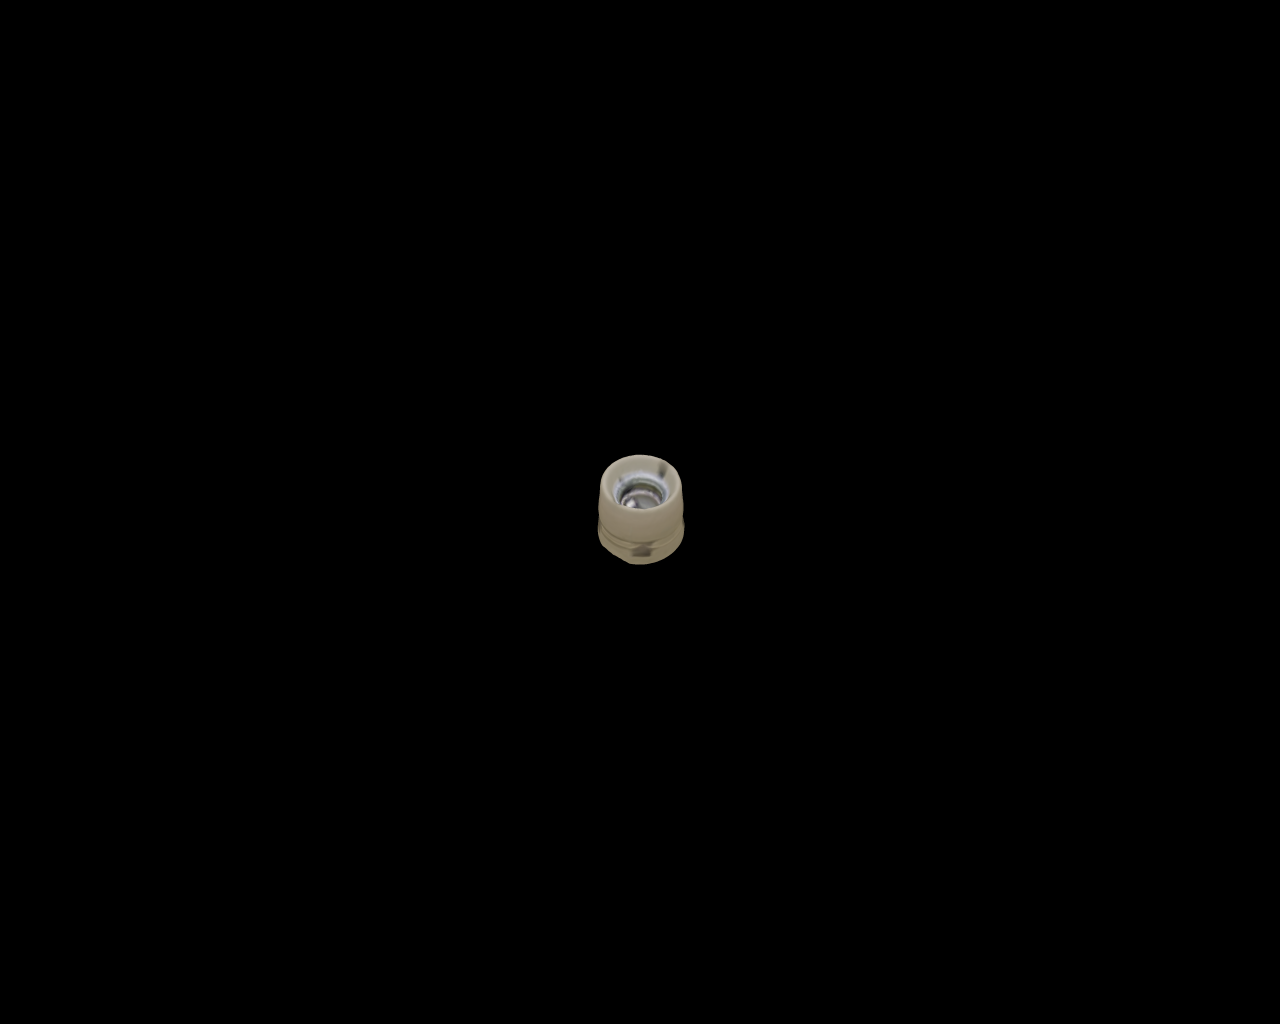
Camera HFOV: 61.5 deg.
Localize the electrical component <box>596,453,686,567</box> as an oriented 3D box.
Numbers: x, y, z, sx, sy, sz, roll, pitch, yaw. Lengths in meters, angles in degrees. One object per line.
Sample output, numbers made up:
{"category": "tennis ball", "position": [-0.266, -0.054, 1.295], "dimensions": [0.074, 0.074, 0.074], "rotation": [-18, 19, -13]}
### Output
{"category": "electrical component", "position": [0.001, -0.003, 0.650], "dimensions": [0.055, 0.055, 0.047], "rotation": [0, -42, 0]}
